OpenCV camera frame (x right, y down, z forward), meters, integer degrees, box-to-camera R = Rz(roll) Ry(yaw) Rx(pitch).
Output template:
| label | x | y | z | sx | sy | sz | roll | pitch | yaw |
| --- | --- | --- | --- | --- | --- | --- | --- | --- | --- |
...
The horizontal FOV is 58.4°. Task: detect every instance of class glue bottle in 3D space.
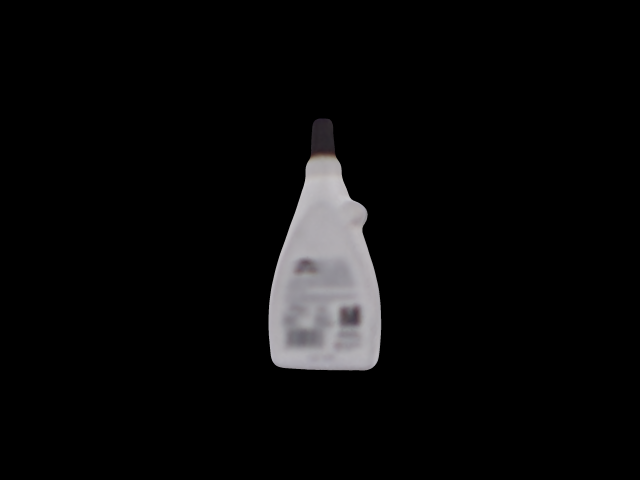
| label | x | y | z | sx | sy | sz | roll | pitch | yaw |
| --- | --- | --- | --- | --- | --- | --- | --- | --- | --- |
| glue bottle | 0.004 | 0.001 | 0.400 | 0.078 | 0.173 | 0.037 | 0 | 0 | 8 |
